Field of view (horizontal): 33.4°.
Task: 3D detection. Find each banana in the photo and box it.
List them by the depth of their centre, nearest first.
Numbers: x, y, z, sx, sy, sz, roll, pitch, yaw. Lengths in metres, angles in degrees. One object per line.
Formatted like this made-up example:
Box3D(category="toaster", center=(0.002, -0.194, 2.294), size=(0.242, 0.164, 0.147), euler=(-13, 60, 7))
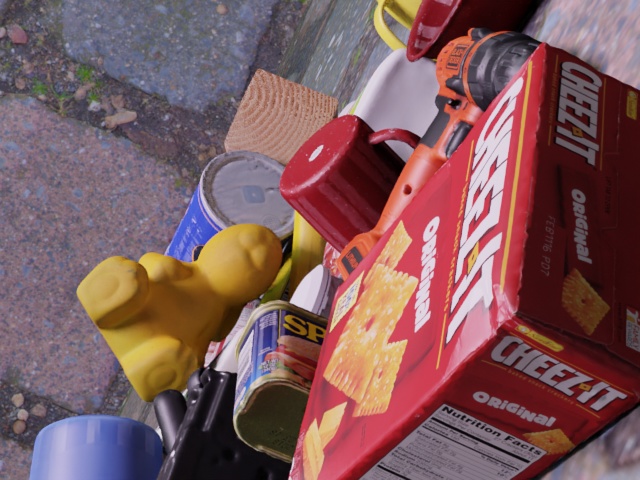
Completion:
Box3D(category="banana", center=(-0.007, 0.010, 0.947), size=(0.069, 0.037, 0.198), euler=(97, 177, -74))

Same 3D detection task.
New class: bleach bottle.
Box3D(category="bleach bottle", center=(0.044, -0.092, 0.955), size=(0.102, 0.068, 0.251), euler=(-64, 8, -9))

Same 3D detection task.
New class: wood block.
Box3D(category="wood block", center=(-0.038, -0.091, 1.141), size=(0.206, 0.091, 0.090), euler=(91, -159, -77))

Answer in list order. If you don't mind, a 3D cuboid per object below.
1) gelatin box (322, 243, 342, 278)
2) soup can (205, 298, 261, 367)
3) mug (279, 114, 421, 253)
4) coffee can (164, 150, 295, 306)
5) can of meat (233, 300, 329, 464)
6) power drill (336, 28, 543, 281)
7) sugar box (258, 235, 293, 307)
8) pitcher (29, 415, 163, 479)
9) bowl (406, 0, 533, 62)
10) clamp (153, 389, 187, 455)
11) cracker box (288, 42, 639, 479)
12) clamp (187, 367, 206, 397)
Box3D(category="gelatin box", center=(0.029, 0.006, 0.884), size=(0.073, 0.030, 0.089), euler=(-58, 13, 33))
Box3D(category="soup can", center=(-0.090, 0.115, 1.135), size=(0.069, 0.068, 0.102), euler=(-51, 17, 55))
Box3D(category="mug", center=(0.033, -0.042, 0.778), size=(0.117, 0.081, 0.093), euler=(-29, 28, 37))
Box3D(category="coffee can", center=(-0.086, -0.005, 1.041), size=(0.140, 0.102, 0.102), euler=(124, 167, -50))
Box3D(category="can of meat", center=(-0.001, 0.092, 0.633), size=(0.057, 0.102, 0.084), euler=(-62, 12, 23))
Box3D(category="power drill", center=(0.081, -0.041, 0.659), size=(0.188, 0.057, 0.184), euler=(-62, 9, 7))
Box3D(category="sugar box", center=(-0.023, 0.043, 1.023), size=(0.093, 0.048, 0.176), euler=(155, 138, -75))
Box3D(category="pitcher", center=(-0.190, 0.276, 0.869), size=(0.145, 0.149, 0.243), euler=(63, -160, -58))
Box3D(category="bowl", center=(0.125, -0.195, 0.792), size=(0.162, 0.055, 0.162), euler=(-62, 10, 19))
Box3D(category="clamp", center=(-0.080, 0.206, 0.764), size=(0.210, 0.036, 0.164), euler=(-156, 55, -68))
Box3D(category="cracker box", center=(0.065, 0.038, 0.500), size=(0.214, 0.072, 0.164), euler=(-54, 15, 47))
Box3D(category="clamp", center=(-0.051, 0.130, 0.783), size=(0.172, 0.120, 0.039), euler=(121, 152, -52))
